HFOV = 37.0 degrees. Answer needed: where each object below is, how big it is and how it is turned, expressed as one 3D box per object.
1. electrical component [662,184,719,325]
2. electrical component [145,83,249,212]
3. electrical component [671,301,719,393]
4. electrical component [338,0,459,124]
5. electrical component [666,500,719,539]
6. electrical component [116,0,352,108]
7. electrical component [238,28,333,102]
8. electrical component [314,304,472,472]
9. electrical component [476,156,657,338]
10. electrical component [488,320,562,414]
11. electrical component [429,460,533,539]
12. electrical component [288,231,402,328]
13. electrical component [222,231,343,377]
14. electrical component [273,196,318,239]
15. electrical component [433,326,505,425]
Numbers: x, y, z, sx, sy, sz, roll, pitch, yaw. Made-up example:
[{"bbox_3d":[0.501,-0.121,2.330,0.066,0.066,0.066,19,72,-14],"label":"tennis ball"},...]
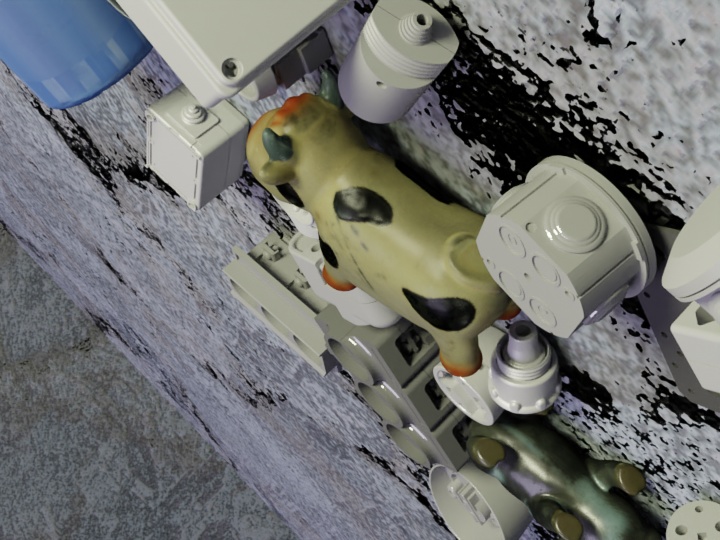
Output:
[{"bbox_3d":[0.150,-0.010,0.376,0.051,0.080,0.080,41,162,0],"label":"electrical component"},{"bbox_3d":[-0.126,-0.104,0.843,0.062,0.061,0.096,42,153,12],"label":"electrical component"},{"bbox_3d":[0.184,0.042,0.458,0.076,0.047,0.066,55,161,-24],"label":"electrical component"},{"bbox_3d":[0.019,-0.106,0.528,0.043,0.043,0.081,47,162,-1],"label":"electrical component"},{"bbox_3d":[0.218,0.176,0.672,0.045,0.045,0.055,27,153,46],"label":"electrical component"},{"bbox_3d":[-0.062,-0.152,0.509,0.108,0.109,0.056,51,165,-12],"label":"electrical component"},{"bbox_3d":[-0.053,-0.130,0.621,0.048,0.055,0.066,33,157,38],"label":"electrical component"},{"bbox_3d":[0.036,0.086,0.869,0.089,0.062,0.150,20,148,55],"label":"electrical component"},{"bbox_3d":[0.099,-0.011,0.524,0.080,0.051,0.080,46,162,20],"label":"electrical component"},{"bbox_3d":[0.104,0.058,0.683,0.048,0.048,0.062,35,152,34],"label":"electrical component"},{"bbox_3d":[0.107,0.201,0.948,0.099,0.064,0.099,41,161,17],"label":"electrical component"},{"bbox_3d":[0.000,0.000,0.779,0.095,0.054,0.059,26,152,49],"label":"electrical component"},{"bbox_3d":[-0.054,0.026,0.943,0.121,0.063,0.078,40,161,23],"label":"electrical component"},{"bbox_3d":[-0.046,-0.069,0.750,0.079,0.044,0.077,34,158,30],"label":"electrical component"},{"bbox_3d":[0.087,0.071,0.744,0.055,0.047,0.055,41,161,17],"label":"electrical component"}]
